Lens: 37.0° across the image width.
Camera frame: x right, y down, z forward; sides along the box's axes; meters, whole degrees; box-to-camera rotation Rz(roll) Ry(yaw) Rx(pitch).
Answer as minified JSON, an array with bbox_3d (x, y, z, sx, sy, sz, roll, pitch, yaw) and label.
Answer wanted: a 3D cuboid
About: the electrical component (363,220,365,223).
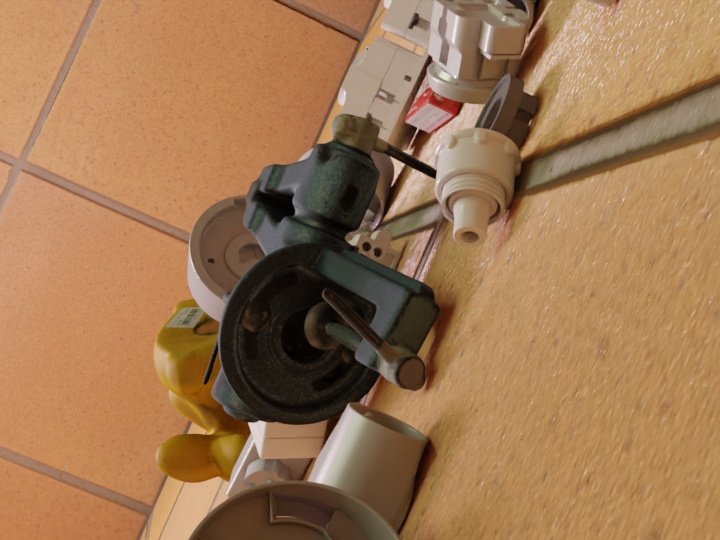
[{"bbox_3d":[-0.012,-0.023,1.016,0.062,0.043,0.043,-56,12,43],"label":"electrical component"}]

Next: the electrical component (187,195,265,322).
[{"bbox_3d":[-0.094,-0.002,0.905,0.060,0.108,0.108,120,171,-57],"label":"electrical component"}]

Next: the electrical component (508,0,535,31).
[{"bbox_3d":[0.103,-0.186,0.750,0.040,0.040,0.046,-60,4,38],"label":"electrical component"}]

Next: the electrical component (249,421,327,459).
[{"bbox_3d":[-0.056,0.087,0.810,0.083,0.047,0.075,-123,39,-60],"label":"electrical component"}]

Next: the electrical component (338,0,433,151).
[{"bbox_3d":[0.047,-0.208,1.002,0.186,0.060,0.105,-64,-10,12],"label":"electrical component"}]

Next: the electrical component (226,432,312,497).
[{"bbox_3d":[-0.071,0.160,0.833,0.076,0.047,0.065,-83,19,-67],"label":"electrical component"}]

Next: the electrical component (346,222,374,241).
[{"bbox_3d":[-0.019,0.005,0.953,0.099,0.048,0.099,-99,34,-76],"label":"electrical component"}]

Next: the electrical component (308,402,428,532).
[{"bbox_3d":[-0.003,0.108,0.548,0.079,0.044,0.077,-140,75,-82],"label":"electrical component"}]

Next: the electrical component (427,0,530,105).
[{"bbox_3d":[0.076,-0.145,0.708,0.078,0.058,0.057,-127,38,-51],"label":"electrical component"}]

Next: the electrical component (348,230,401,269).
[{"bbox_3d":[0.000,0.000,0.858,0.066,0.048,0.055,-67,15,-8],"label":"electrical component"}]

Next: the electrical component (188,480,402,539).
[{"bbox_3d":[-0.030,0.139,0.452,0.064,0.099,0.099,115,175,-58],"label":"electrical component"}]

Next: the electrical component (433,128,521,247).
[{"bbox_3d":[0.061,-0.042,0.578,0.048,0.048,0.062,124,160,-52],"label":"electrical component"}]

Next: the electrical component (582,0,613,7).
[{"bbox_3d":[0.122,-0.196,0.562,0.099,0.048,0.099,-77,2,-53],"label":"electrical component"}]

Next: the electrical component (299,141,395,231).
[{"bbox_3d":[-0.018,-0.077,1.038,0.099,0.099,0.064,122,163,-44],"label":"electrical component"}]
